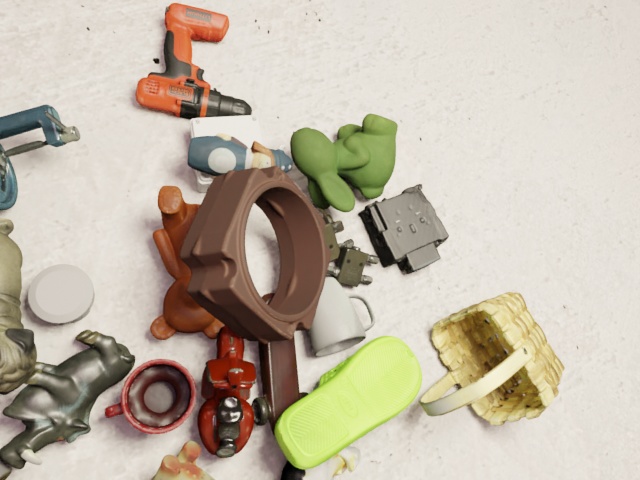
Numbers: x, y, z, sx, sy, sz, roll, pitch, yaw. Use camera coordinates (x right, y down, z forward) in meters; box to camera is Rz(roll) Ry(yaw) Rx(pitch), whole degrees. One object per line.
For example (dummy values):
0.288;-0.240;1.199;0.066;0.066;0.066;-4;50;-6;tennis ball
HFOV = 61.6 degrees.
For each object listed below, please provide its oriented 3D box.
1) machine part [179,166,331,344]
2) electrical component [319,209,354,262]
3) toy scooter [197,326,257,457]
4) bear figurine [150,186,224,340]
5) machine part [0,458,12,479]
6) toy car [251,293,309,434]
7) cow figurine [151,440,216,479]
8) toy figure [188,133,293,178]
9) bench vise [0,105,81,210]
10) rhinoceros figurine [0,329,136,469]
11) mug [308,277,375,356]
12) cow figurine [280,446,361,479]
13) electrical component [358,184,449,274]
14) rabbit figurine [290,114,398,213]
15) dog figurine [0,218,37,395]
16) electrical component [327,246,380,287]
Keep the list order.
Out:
-0.073;0.019;0.715;0.201;0.087;0.201;48;46;-38;machine part
-0.003;-0.001;0.866;0.102;0.045;0.078;-31;113;-19;electrical component
-0.119;0.206;0.707;0.075;0.135;0.183;4;88;-15;toy scooter
-0.180;0.038;0.760;0.120;0.132;0.196;6;67;-16;bear figurine
-0.460;0.245;0.647;0.079;0.079;0.243;-42;88;-22;machine part
-0.063;0.179;0.790;0.089;0.053;0.202;3;74;-36;toy car
-0.144;0.370;0.686;0.195;0.085;0.127;38;108;11;cow figurine
-0.116;-0.117;0.797;0.154;0.064;0.058;7;50;-10;toy figure
-0.452;-0.135;0.727;0.241;0.129;0.223;-16;87;-1;bench vise
-0.331;0.202;0.697;0.190;0.073;0.112;-46;112;-30;rhinoceros figurine
0.025;0.109;0.820;0.109;0.080;0.107;-17;70;-14;mug
-0.025;0.341;0.744;0.098;0.068;0.167;36;65;3;cow figurine
0.145;-0.014;0.901;0.115;0.058;0.134;-24;81;-18;electrical component
0.024;-0.126;0.871;0.170;0.121;0.159;1;96;-30;rabbit figurine
-0.393;0.074;0.660;0.191;0.121;0.172;26;85;18;dog figurine
0.049;0.041;0.861;0.094;0.021;0.063;15;94;-26;electrical component
